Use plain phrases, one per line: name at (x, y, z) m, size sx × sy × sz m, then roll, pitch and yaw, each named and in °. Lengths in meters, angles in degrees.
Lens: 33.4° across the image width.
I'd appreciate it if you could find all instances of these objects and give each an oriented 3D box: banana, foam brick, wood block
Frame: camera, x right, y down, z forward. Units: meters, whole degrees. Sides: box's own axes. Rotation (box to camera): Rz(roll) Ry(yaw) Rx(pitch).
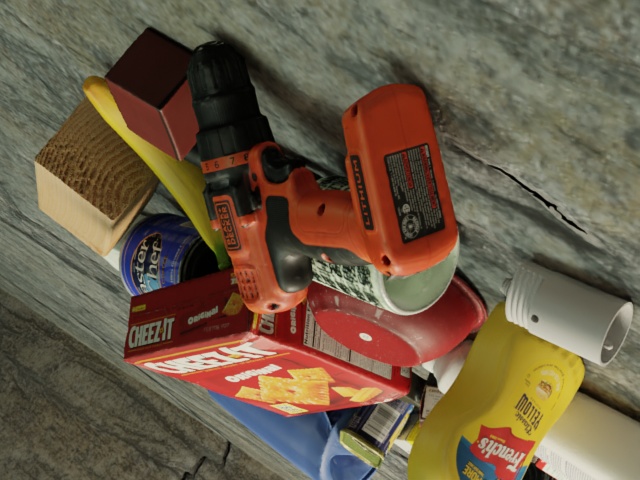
banana at (-0.127, -0.063, 0.913) m, size 0.198 × 0.037 × 0.069 m, roll 52°, pitch -175°, yaw -7°
foam brick at (-0.113, -0.106, 0.778) m, size 0.051 × 0.053 × 0.078 m, roll 31°, pitch 162°, yaw 16°
wood block at (-0.213, -0.059, 1.037) m, size 0.091 × 0.090 × 0.206 m, roll 37°, pitch 164°, yaw -5°

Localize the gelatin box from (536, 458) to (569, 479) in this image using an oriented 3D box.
gelatin box at (0.247, 0.211, 0.976) m, size 0.089 × 0.030 × 0.073 m, roll 31°, pitch 162°, yaw 15°

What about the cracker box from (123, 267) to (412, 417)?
cracker box at (-0.043, 0.098, 0.968) m, size 0.164 × 0.072 × 0.213 m, roll -17°, pitch 150°, yaw 39°

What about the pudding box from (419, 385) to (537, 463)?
pudding box at (0.147, 0.169, 0.976) m, size 0.113 × 0.039 × 0.090 m, roll 6°, pitch 158°, yaw 9°

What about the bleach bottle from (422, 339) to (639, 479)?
bleach bottle at (0.187, 0.146, 0.864) m, size 0.251 × 0.068 × 0.102 m, roll 30°, pitch 163°, yaw 25°

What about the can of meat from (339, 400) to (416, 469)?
can of meat at (0.068, 0.206, 1.218) m, size 0.057 × 0.084 × 0.102 m, roll 32°, pitch 163°, yaw 11°

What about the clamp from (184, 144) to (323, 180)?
clamp at (-0.052, -0.048, 0.842) m, size 0.120 × 0.039 × 0.172 m, roll 38°, pitch 162°, yaw -26°

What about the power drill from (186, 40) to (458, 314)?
power drill at (-0.008, -0.044, 0.655) m, size 0.188 × 0.057 × 0.184 m, roll -4°, pitch 105°, yaw 54°

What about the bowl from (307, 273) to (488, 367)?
bowl at (0.048, 0.056, 0.850) m, size 0.162 × 0.055 × 0.162 m, roll 22°, pitch 158°, yaw 9°

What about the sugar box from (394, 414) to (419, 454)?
sugar box at (0.150, 0.238, 1.216) m, size 0.093 × 0.048 × 0.176 m, roll 37°, pitch 167°, yaw -7°

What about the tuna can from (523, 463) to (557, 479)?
tuna can at (0.199, 0.242, 1.058) m, size 0.086 × 0.086 × 0.033 m, roll 17°, pitch 154°, yaw 47°

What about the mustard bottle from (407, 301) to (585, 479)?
mustard bottle at (0.115, 0.145, 0.769) m, size 0.058 × 0.191 × 0.096 m, roll 16°, pitch 155°, yaw 49°

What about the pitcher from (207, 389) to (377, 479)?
pitcher at (-0.029, 0.219, 1.373) m, size 0.243 × 0.149 × 0.144 m, roll 27°, pitch -159°, yaw 39°

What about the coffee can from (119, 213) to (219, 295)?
coffee can at (-0.130, 0.028, 1.090) m, size 0.102 × 0.102 × 0.141 m, roll 45°, pitch 161°, yaw -30°
